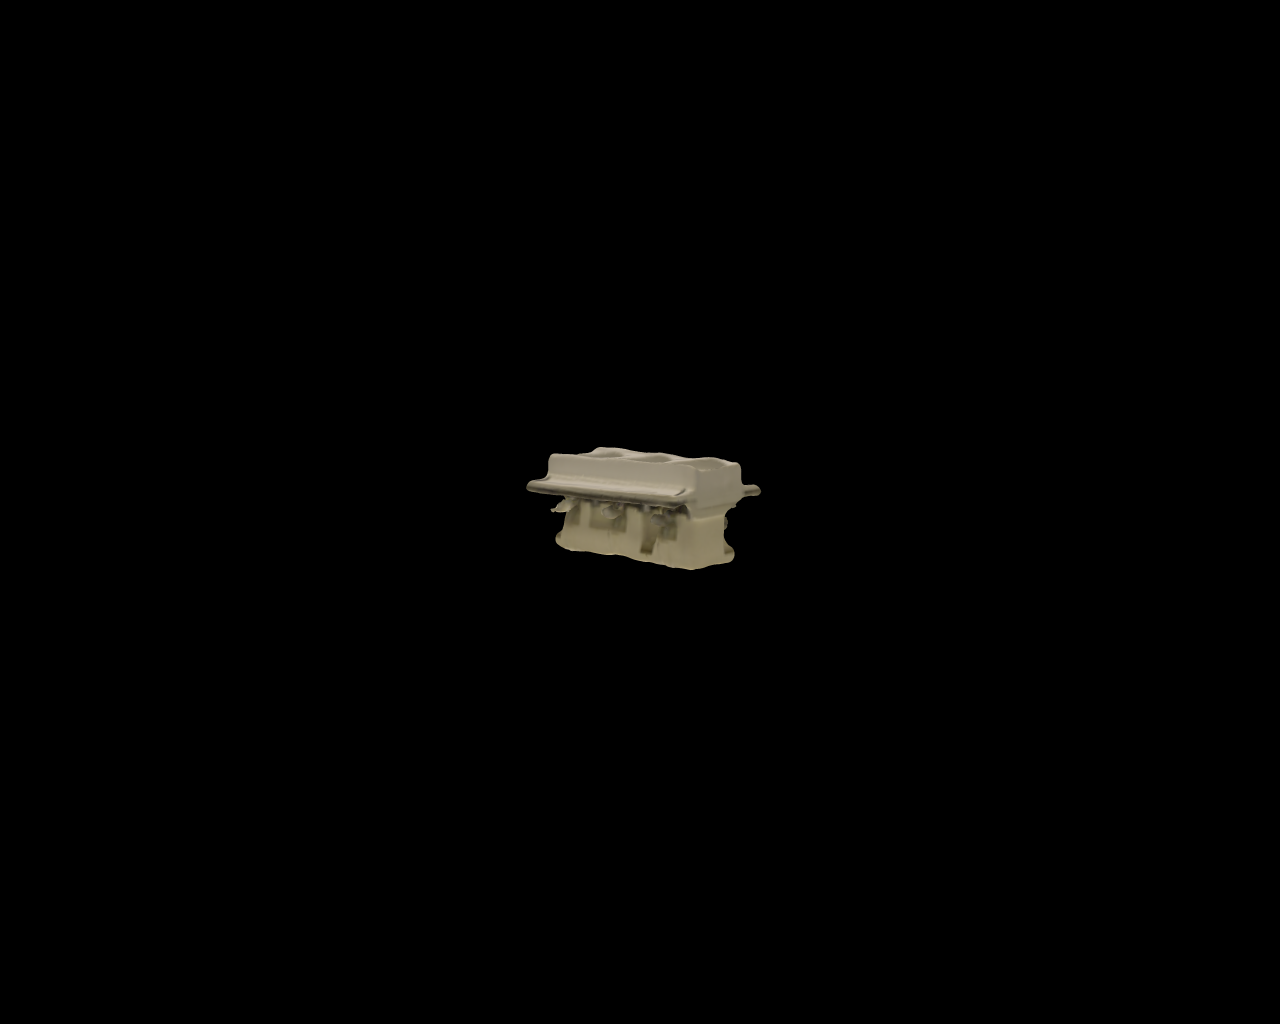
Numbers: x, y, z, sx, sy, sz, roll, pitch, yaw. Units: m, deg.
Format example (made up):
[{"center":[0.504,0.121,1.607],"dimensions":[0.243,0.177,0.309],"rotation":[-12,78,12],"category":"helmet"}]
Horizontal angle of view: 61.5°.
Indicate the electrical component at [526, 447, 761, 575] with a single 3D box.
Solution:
[{"center":[0.001,-0.003,0.650],"dimensions":[0.121,0.063,0.079],"rotation":[8,12,43],"category":"electrical component"}]
